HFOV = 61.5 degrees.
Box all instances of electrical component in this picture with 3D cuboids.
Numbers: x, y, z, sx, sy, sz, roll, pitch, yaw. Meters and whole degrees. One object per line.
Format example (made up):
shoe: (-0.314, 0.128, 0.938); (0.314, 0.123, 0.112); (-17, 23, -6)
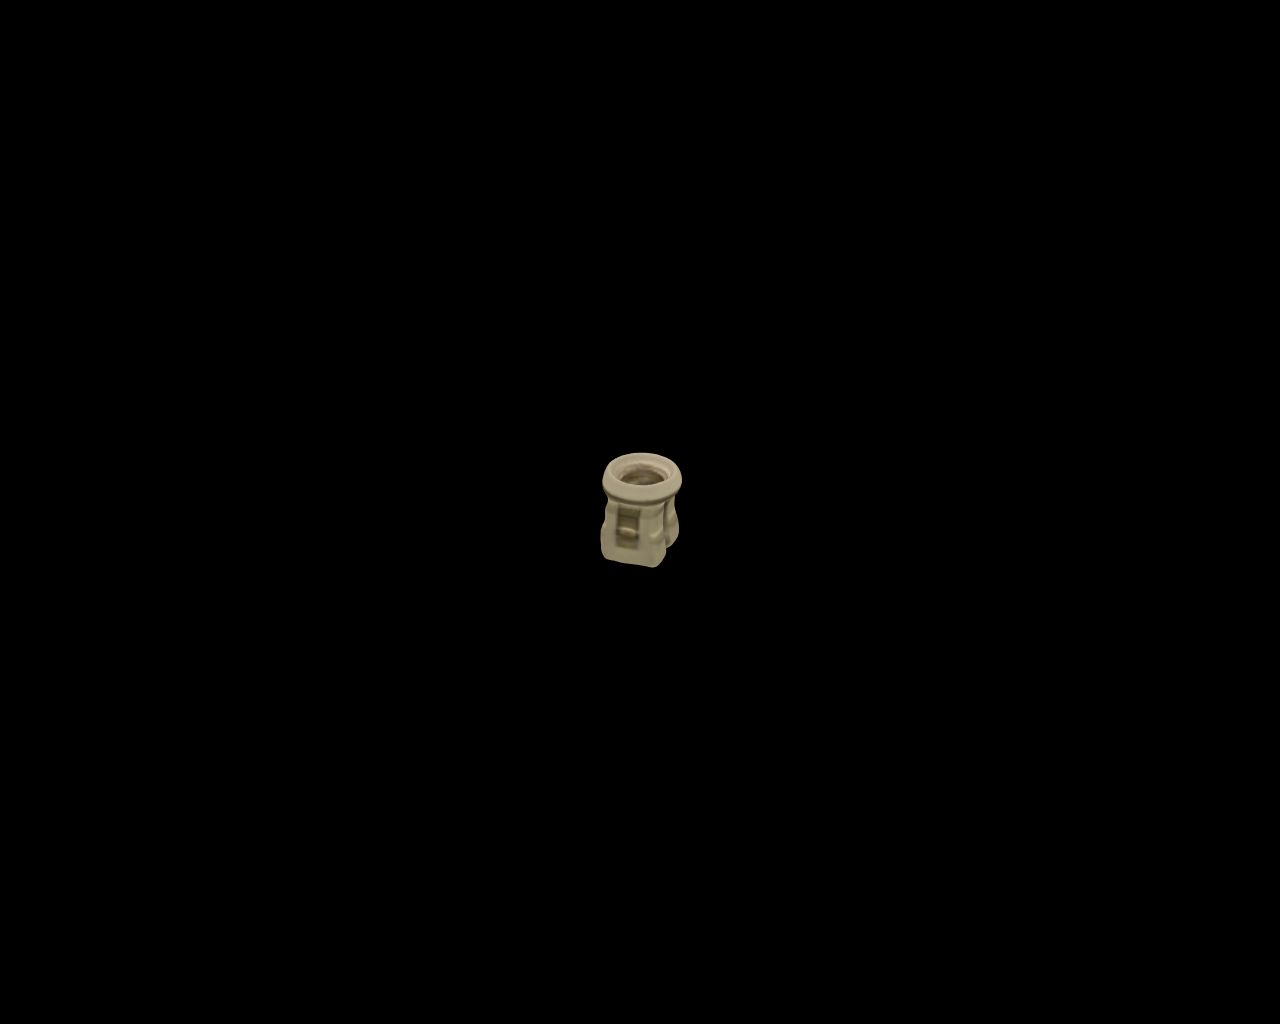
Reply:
electrical component: (0.001, -0.003, 0.650); (0.048, 0.055, 0.066); (9, 30, 17)
